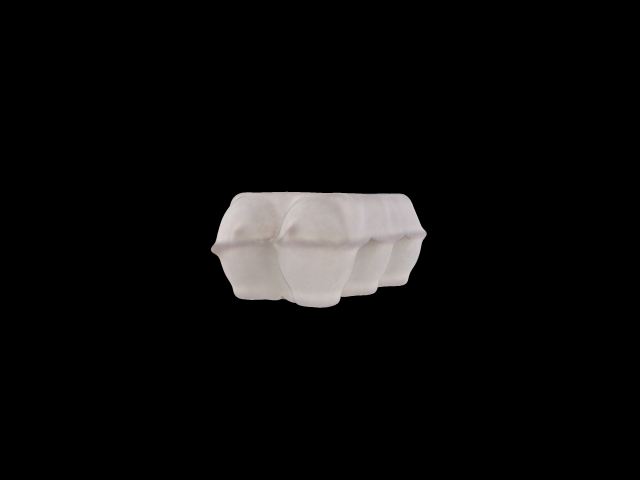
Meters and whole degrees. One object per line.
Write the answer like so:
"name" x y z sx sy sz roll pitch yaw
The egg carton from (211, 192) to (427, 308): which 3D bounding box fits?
"egg carton" 0.004 0.001 0.400 0.107 0.069 0.151 3 5 32
